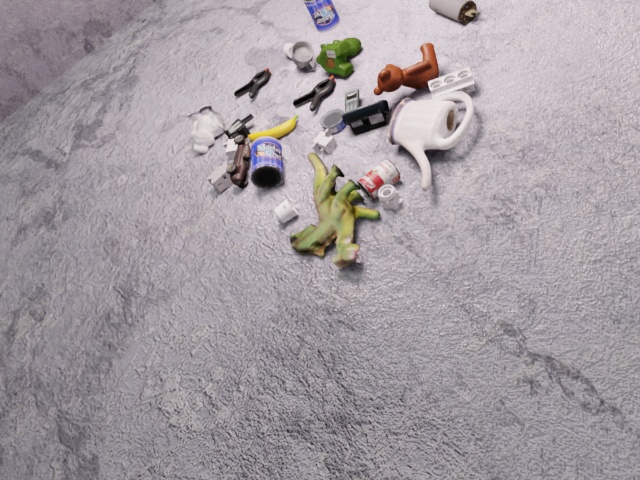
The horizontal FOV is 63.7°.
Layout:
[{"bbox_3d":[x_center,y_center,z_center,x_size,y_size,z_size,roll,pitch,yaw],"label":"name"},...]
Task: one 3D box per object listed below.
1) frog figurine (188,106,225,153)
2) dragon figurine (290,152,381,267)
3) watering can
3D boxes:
[{"bbox_3d":[-0.420,-0.402,1.919,0.137,0.160,0.122,-11,-5,12],"label":"frog figurine"},{"bbox_3d":[0.004,-0.070,1.393,0.120,0.243,0.417,44,1,-44],"label":"dragon figurine"},{"bbox_3d":[0.280,-0.284,1.404,0.225,0.353,0.102,14,-29,38],"label":"watering can"}]
